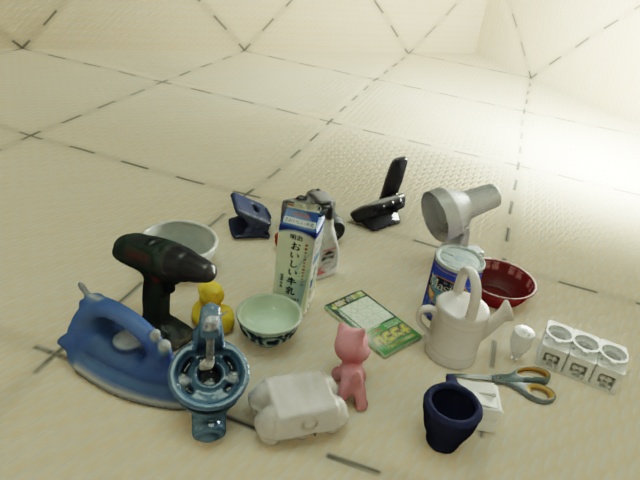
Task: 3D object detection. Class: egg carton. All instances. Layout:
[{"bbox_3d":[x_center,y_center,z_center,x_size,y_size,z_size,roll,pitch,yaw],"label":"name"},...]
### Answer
[{"bbox_3d":[-0.034,0.265,0.903,0.150,0.069,0.107,-5,33,-20],"label":"egg carton"}]

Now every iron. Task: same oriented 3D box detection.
[{"bbox_3d":[-0.304,0.168,0.930,0.257,0.141,0.119,22,34,21],"label":"iron"}]

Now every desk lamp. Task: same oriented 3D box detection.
[{"bbox_3d":[0.329,-0.030,1.333,0.204,0.213,0.117,-7,34,-23],"label":"desk lamp"}]

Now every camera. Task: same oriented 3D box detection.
[{"bbox_3d":[-0.008,-0.058,1.411,0.143,0.101,0.136,-10,35,-27],"label":"camera"}]

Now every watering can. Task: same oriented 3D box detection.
[{"bbox_3d":[0.269,0.136,1.065,0.173,0.194,0.100,-7,34,-24],"label":"watering can"}]

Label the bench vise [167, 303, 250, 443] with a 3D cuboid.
[{"bbox_3d":[-0.182,0.168,0.881,0.122,0.220,0.206,-10,35,-27],"label":"bench vise"}]

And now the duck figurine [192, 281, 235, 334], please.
[{"bbox_3d":[-0.202,0.122,1.083,0.078,0.086,0.104,-16,38,-34],"label":"duck figurine"}]

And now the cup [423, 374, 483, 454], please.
[{"bbox_3d":[0.201,0.280,0.908,0.091,0.095,0.118,10,31,3],"label":"cup"}]

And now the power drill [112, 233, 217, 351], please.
[{"bbox_3d":[-0.270,0.087,1.006,0.228,0.208,0.076,24,35,25],"label":"power drill"}]

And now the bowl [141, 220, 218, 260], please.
[{"bbox_3d":[-0.303,0.027,1.226,0.167,0.075,0.167,6,31,-3],"label":"bowl"}]

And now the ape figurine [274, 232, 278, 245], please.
[{"bbox_3d":[-0.066,-0.012,1.330,0.078,0.092,0.076,8,31,0],"label":"ape figurine"}]

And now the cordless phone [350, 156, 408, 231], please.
[{"bbox_3d":[0.160,-0.128,1.483,0.148,0.185,0.093,-22,42,-40],"label":"cordless phone"}]

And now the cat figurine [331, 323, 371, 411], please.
[{"bbox_3d":[0.056,0.205,0.976,0.067,0.118,0.127,5,31,-5],"label":"cat figurine"}]

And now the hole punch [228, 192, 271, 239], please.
[{"bbox_3d":[-0.168,-0.063,1.390,0.101,0.091,0.108,-3,33,-17],"label":"hole punch"}]

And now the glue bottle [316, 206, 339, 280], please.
[{"bbox_3d":[0.011,0.004,1.242,0.078,0.173,0.037,-20,41,-38],"label":"glue bottle"}]
